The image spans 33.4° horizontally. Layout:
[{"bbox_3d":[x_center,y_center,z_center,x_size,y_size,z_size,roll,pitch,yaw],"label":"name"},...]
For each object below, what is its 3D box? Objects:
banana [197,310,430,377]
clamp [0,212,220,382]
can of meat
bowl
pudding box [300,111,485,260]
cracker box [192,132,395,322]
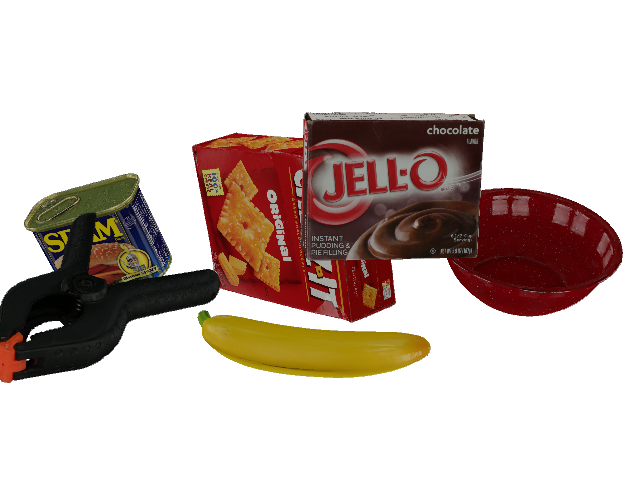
[{"bbox_3d":[-0.013,0.081,0.853,0.198,0.037,0.069,8,29,10],"label":"banana"},{"bbox_3d":[-0.162,0.034,0.713,0.120,0.039,0.171,25,31,26],"label":"clamp"},{"bbox_3d":[-0.188,0.000,0.917,0.102,0.084,0.057,-14,31,14],"label":"can of meat"},{"bbox_3d":[0.177,0.017,0.934,0.162,0.055,0.162,2,34,-2],"label":"bowl"},{"bbox_3d":[0.045,-0.036,0.679,0.113,0.090,0.039,-2,18,-7],"label":"pudding box"},{"bbox_3d":[-0.031,-0.018,1.073,0.071,0.164,0.214,-22,21,-38],"label":"cracker box"}]
